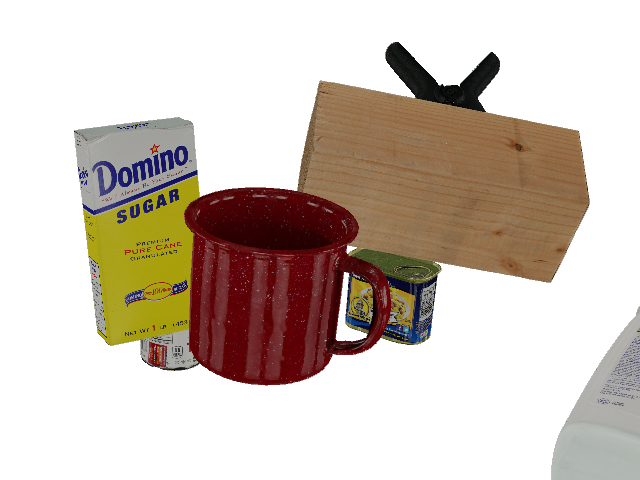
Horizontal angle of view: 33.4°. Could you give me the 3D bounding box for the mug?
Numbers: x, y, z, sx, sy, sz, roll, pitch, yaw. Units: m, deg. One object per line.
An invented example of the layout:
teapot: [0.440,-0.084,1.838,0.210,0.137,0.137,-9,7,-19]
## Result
mug: [-0.018,0.027,0.576,0.117,0.081,0.093,13,24,16]

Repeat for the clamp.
clamp: [0.118,-0.143,1.076,0.120,0.039,0.171,8,45,6]

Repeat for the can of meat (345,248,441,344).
can of meat: [0.078,0.061,1.180,0.102,0.084,0.057,16,24,28]

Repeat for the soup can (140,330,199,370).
soup can: [-0.151,0.075,1.102,0.068,0.102,0.068,5,21,-2]

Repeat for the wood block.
wood block: [0.089,-0.045,0.822,0.206,0.090,0.090,11,-45,-4]

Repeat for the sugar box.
sugar box: [-0.146,-0.009,0.886,0.093,0.176,0.048,-11,19,-24]

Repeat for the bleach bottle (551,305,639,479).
bleach bottle: [0.230,0.089,0.668,0.103,0.068,0.250,17,29,25]
